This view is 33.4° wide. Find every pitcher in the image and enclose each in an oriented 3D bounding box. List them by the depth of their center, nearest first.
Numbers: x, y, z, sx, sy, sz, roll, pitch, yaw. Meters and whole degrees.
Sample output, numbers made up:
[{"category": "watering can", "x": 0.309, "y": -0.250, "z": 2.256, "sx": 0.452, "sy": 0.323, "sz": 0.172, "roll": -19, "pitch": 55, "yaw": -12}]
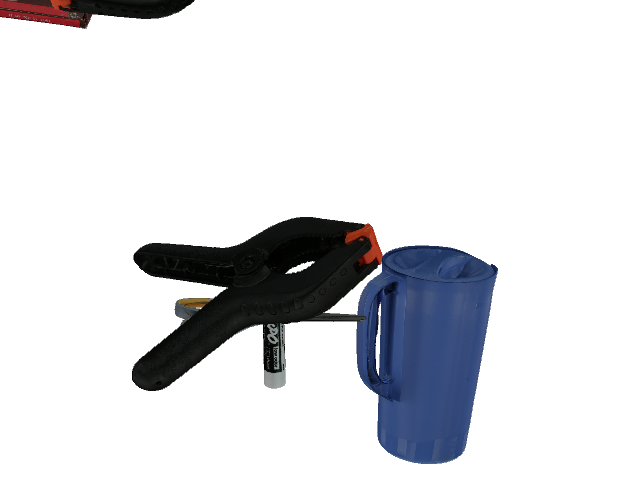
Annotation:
[{"category": "pitcher", "x": 0.120, "y": 0.136, "z": 1.253, "sx": 0.149, "sy": 0.243, "sz": 0.145, "roll": 7, "pitch": 17, "yaw": 9}]

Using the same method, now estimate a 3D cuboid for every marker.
[{"category": "marker", "x": -0.040, "y": 0.067, "z": 0.896, "sx": 0.020, "sy": 0.121, "sz": 0.020, "roll": 0, "pitch": 21, "yaw": 0}]

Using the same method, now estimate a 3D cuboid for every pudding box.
[{"category": "pudding box", "x": -0.232, "y": -0.224, "z": 0.904, "sx": 0.090, "sy": 0.039, "sz": 0.113, "roll": 8, "pitch": 36, "yaw": -5}]

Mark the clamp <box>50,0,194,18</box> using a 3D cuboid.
[{"category": "clamp", "x": -0.078, "y": -0.197, "z": 0.706, "sx": 0.210, "sy": 0.164, "sz": 0.036, "roll": -32, "pitch": -16, "yaw": -9}]

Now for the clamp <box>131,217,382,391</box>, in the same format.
[{"category": "clamp", "x": -0.046, "y": 0.034, "z": 0.672, "sx": 0.172, "sy": 0.120, "sz": 0.039, "roll": -13, "pitch": -41, "yaw": 15}]

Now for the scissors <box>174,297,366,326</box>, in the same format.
[{"category": "scissors", "x": -0.058, "y": 0.085, "z": 1.107, "sx": 0.202, "sy": 0.016, "sz": 0.096, "roll": 6, "pitch": 19, "yaw": 9}]
